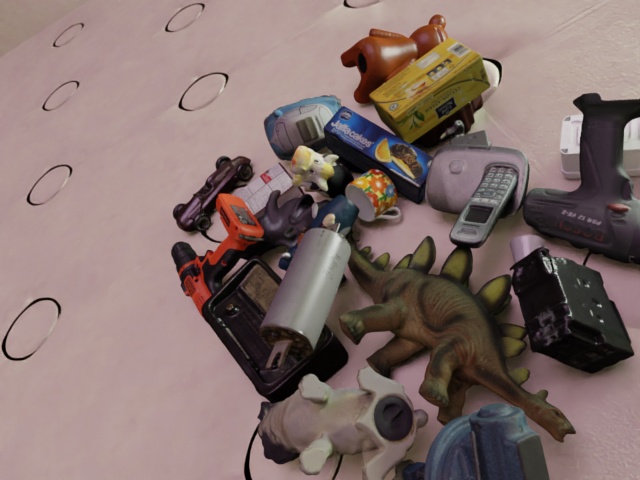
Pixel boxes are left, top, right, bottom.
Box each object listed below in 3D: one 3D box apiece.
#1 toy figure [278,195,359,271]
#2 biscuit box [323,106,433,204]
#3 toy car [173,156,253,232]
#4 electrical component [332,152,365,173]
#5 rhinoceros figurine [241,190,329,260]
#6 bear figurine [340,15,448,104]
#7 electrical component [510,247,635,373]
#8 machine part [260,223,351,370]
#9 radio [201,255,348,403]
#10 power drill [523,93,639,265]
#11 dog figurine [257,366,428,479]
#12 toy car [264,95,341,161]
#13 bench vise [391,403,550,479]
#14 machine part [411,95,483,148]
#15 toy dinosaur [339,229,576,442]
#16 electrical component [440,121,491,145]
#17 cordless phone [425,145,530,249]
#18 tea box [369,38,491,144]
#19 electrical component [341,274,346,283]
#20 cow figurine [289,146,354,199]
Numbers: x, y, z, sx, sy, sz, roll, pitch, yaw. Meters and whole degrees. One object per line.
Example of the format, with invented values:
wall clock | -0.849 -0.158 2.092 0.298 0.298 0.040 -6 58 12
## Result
toy figure | -0.003 -0.004 0.853 0.154 0.064 0.058 -48 52 -1
biscuit box | 0.099 -0.143 0.892 0.203 0.062 0.059 35 76 21
toy car | -0.220 -0.101 1.097 0.089 0.053 0.202 24 70 44
electrical component | 0.079 -0.159 0.973 0.119 0.047 0.075 -4 54 30
rhinoceros figurine | -0.064 -0.026 0.931 0.190 0.073 0.112 -22 46 14
bear figurine | 0.158 -0.360 1.056 0.196 0.120 0.132 -21 -2 -20
electrical component | 0.288 0.082 0.607 0.058 0.134 0.115 -44 36 42
machine part | -0.016 0.068 0.731 0.079 0.079 0.243 0 47 30
radio | -0.076 0.136 0.808 0.131 0.073 0.230 -42 45 -8
power drill | 0.381 -0.076 0.666 0.232 0.086 0.207 12 104 41
dog figurine | 0.019 0.225 0.661 0.172 0.190 0.121 15 68 -11
toy car | -0.027 -0.208 1.016 0.162 0.109 0.103 -18 18 8
bench vise | 0.157 0.269 0.525 0.129 0.223 0.241 -21 -1 -30
machine part | 0.200 -0.242 0.963 0.179 0.056 0.179 -17 48 19
toy dinosaur | 0.133 0.092 0.710 0.198 0.104 0.472 -39 40 -14
electrical component | 0.238 -0.148 0.874 0.078 0.045 0.102 -10 51 25
cordless phone | 0.202 -0.053 0.757 0.147 0.088 0.184 11 46 36
tea box | 0.180 -0.246 0.890 0.170 0.068 0.098 -34 43 5
electrical component | -0.006 0.065 0.861 0.094 0.021 0.063 -27 47 8
cow figurine | 0.008 -0.105 0.888 0.098 0.167 0.068 22 93 13
